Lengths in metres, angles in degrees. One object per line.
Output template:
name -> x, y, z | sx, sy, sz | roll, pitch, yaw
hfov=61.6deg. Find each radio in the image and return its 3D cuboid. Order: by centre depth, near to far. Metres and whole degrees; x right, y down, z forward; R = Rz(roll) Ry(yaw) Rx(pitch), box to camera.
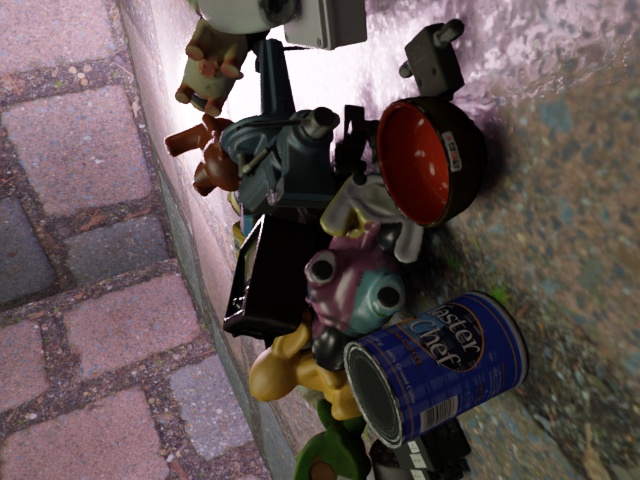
radio -> -0.073, 0.059, 0.712 | 0.229, 0.073, 0.131 | 139, 143, -71

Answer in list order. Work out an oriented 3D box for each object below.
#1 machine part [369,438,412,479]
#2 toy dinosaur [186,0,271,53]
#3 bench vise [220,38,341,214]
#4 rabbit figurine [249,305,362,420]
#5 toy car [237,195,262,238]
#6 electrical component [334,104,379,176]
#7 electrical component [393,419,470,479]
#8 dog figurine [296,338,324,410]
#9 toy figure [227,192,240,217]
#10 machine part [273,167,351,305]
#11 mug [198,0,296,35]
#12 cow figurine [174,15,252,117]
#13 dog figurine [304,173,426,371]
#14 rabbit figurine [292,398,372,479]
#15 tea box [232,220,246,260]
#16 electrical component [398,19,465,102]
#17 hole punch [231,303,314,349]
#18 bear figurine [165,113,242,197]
machine part -> 0.123, 0.375, 0.794 | 0.079, 0.079, 0.243 | 30, 135, 61
toy dinosaur -> -0.116, -0.349, 0.745 | 0.192, 0.131, 0.404 | 59, 163, 31
bench vise -> -0.051, -0.142, 0.631 | 0.223, 0.129, 0.240 | 128, 137, -68
rabbit figurine -> -0.019, 0.182, 0.773 | 0.122, 0.173, 0.162 | -102, 4, -77
toy car -> -0.091, -0.074, 0.921 | 0.109, 0.103, 0.162 | 109, 154, -60
electrical component -> 0.043, -0.111, 0.633 | 0.102, 0.045, 0.078 | 111, 165, -57
electrical component -> 0.130, 0.248, 0.695 | 0.134, 0.058, 0.115 | 66, 162, 13
dog figurine -> 0.018, 0.233, 0.956 | 0.190, 0.172, 0.121 | 40, 146, -5
toy figure -> -0.135, -0.081, 1.068 | 0.180, 0.082, 0.089 | 4, 110, 66
machine part -> -0.002, -0.002, 0.779 | 0.201, 0.087, 0.201 | 31, 134, 62
mug -> -0.073, -0.274, 0.579 | 0.107, 0.081, 0.109 | 33, 133, 42
cow figurine -> -0.145, -0.238, 0.734 | 0.195, 0.085, 0.127 | 140, 150, -63
dog figurine -> 0.044, 0.049, 0.622 | 0.219, 0.109, 0.191 | 94, -164, -65
rabbit figurine -> 0.022, 0.326, 0.825 | 0.170, 0.121, 0.159 | 36, -124, -74
tea box -> -0.079, 0.031, 0.970 | 0.170, 0.068, 0.098 | 36, 144, 28
electrical component -> 0.100, -0.150, 0.471 | 0.063, 0.021, 0.094 | 71, 159, 2
hole punch -> -0.072, 0.136, 0.891 | 0.092, 0.116, 0.142 | 41, 133, 2
bear figurine -> -0.156, -0.111, 0.794 | 0.120, 0.132, 0.196 | 57, -173, -28
